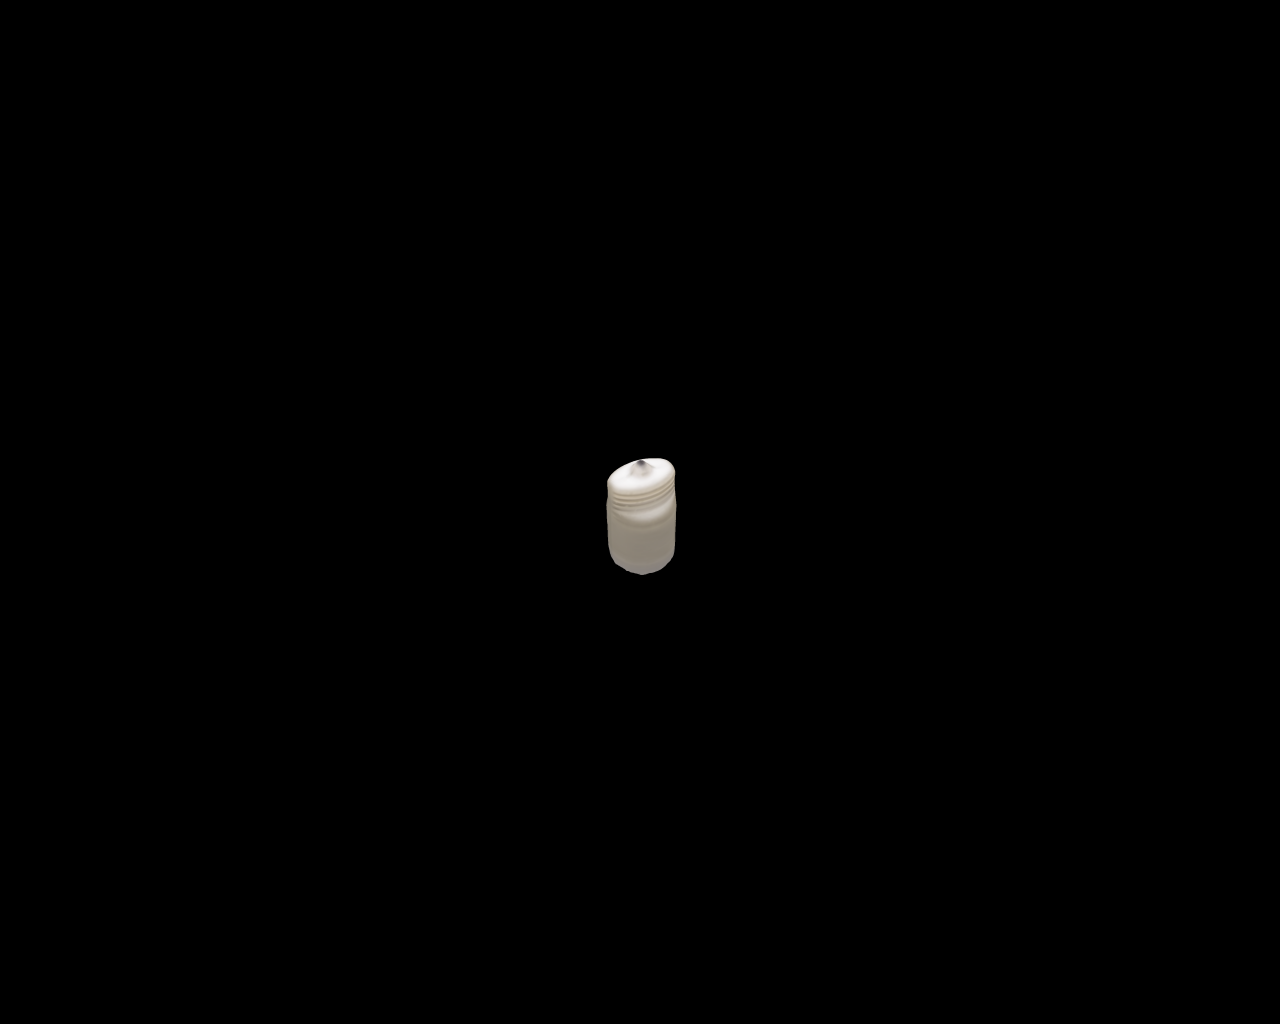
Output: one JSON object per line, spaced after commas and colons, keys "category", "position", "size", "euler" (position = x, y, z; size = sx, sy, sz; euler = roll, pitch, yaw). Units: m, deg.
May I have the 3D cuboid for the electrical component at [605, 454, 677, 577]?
{"category": "electrical component", "position": [0.001, -0.003, 0.650], "size": [0.043, 0.043, 0.080], "euler": [0, -43, 0]}
